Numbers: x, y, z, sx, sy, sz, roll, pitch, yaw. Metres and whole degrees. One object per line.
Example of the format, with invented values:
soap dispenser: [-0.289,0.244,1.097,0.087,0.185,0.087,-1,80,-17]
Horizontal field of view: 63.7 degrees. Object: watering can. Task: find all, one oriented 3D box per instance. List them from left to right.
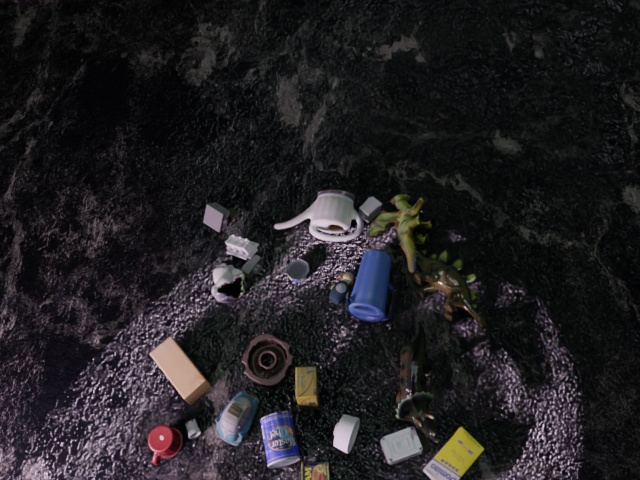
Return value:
watering can: [0.006,-0.103,2.040,0.348,0.101,0.229,9,58,7]

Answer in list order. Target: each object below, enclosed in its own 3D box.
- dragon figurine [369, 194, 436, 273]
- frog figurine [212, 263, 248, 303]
dragon figurine: [0.301,-0.041,1.980,0.242,0.120,0.419,-6,44,36]
frog figurine: [-0.347,0.160,1.917,0.139,0.121,0.160,-48,31,-14]
